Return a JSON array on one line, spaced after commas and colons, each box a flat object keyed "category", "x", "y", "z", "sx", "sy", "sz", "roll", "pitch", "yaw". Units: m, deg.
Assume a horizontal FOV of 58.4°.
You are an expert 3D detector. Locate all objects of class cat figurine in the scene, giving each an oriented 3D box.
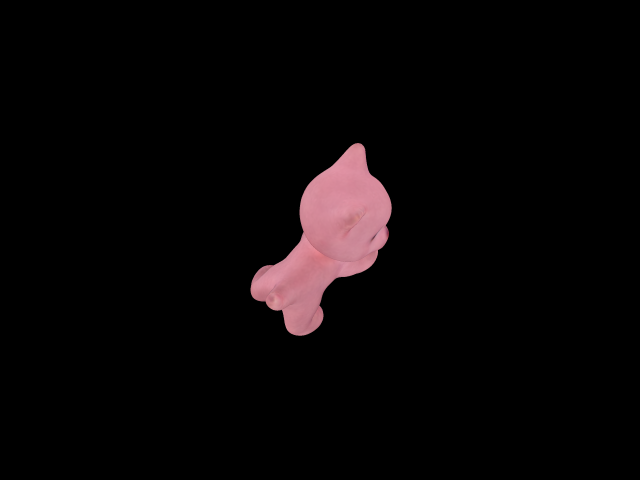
[{"category": "cat figurine", "x": 0.004, "y": 0.001, "z": 0.400, "sx": 0.067, "sy": 0.118, "sz": 0.128, "roll": 38, "pitch": 81, "yaw": 8}]
